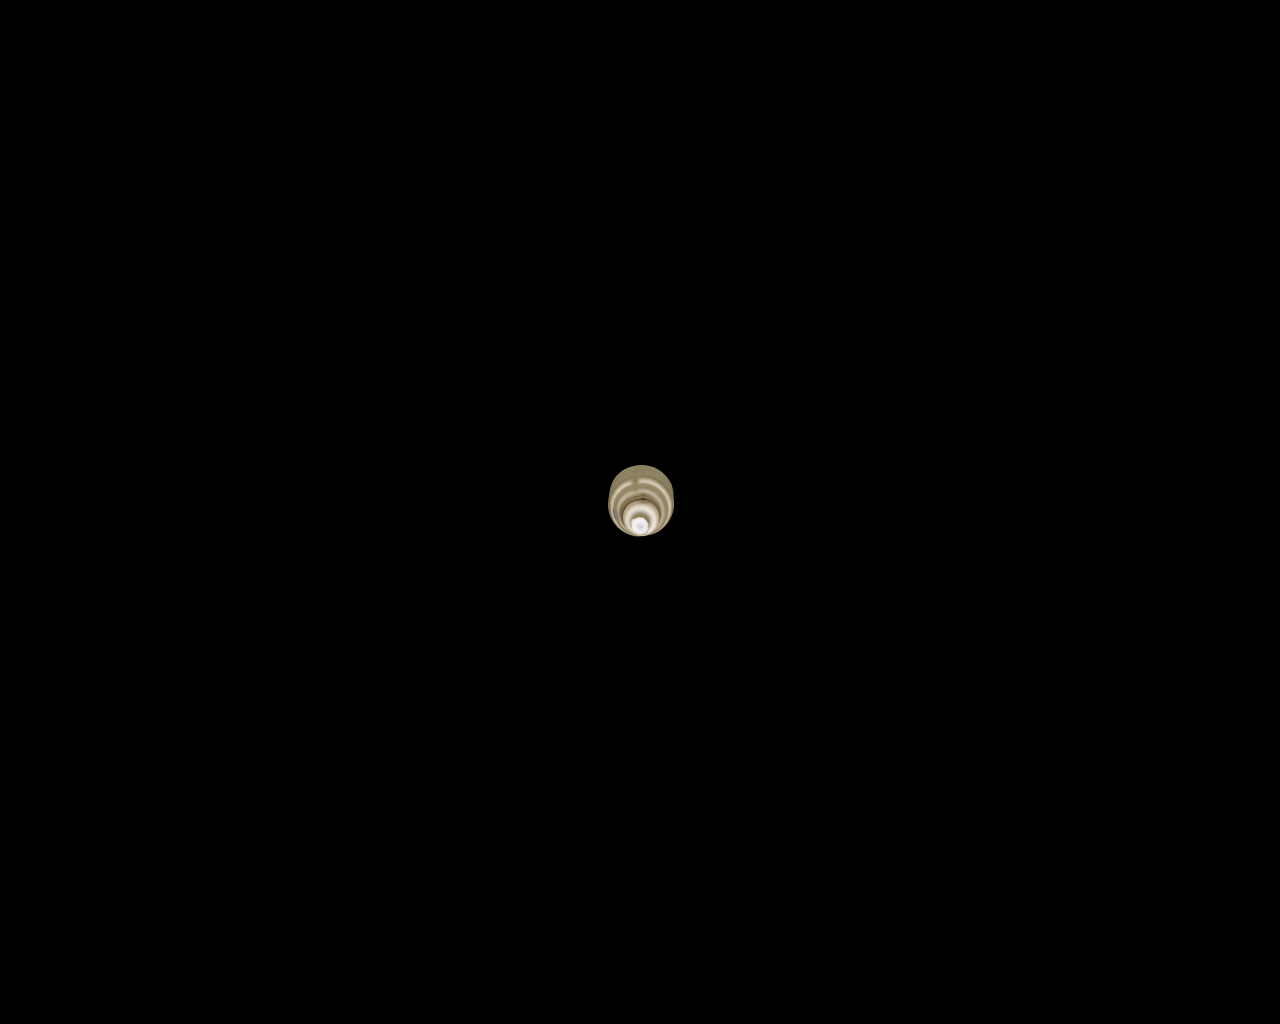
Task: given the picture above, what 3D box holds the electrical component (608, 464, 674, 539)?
[{"bbox_3d":[0.001,-0.003,0.650,0.040,0.040,0.078,0,16,0],"label":"electrical component"}]
